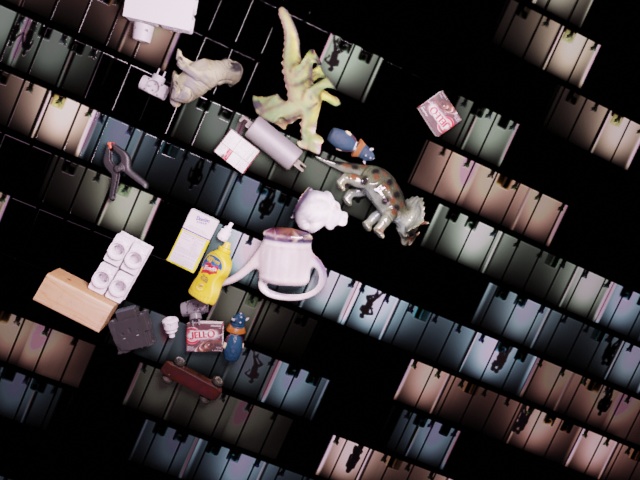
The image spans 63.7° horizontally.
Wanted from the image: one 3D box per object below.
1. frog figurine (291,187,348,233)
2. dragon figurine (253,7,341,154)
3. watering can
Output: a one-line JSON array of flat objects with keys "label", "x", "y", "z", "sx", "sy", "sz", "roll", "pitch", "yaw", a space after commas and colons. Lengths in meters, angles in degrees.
[{"label": "frog figurine", "x": 0.005, "y": -0.078, "z": 1.556, "sx": 0.160, "sy": 0.121, "sz": 0.139, "roll": 28, "pitch": 75, "yaw": 3}, {"label": "dragon figurine", "x": -0.090, "y": -0.443, "z": 1.519, "sx": 0.242, "sy": 0.123, "sz": 0.408, "roll": -32, "pitch": 97, "yaw": 7}, {"label": "watering can", "x": -0.148, "y": 0.070, "z": 1.568, "sx": 0.348, "sy": 0.104, "sz": 0.223, "roll": 6, "pitch": 95, "yaw": 4}]
